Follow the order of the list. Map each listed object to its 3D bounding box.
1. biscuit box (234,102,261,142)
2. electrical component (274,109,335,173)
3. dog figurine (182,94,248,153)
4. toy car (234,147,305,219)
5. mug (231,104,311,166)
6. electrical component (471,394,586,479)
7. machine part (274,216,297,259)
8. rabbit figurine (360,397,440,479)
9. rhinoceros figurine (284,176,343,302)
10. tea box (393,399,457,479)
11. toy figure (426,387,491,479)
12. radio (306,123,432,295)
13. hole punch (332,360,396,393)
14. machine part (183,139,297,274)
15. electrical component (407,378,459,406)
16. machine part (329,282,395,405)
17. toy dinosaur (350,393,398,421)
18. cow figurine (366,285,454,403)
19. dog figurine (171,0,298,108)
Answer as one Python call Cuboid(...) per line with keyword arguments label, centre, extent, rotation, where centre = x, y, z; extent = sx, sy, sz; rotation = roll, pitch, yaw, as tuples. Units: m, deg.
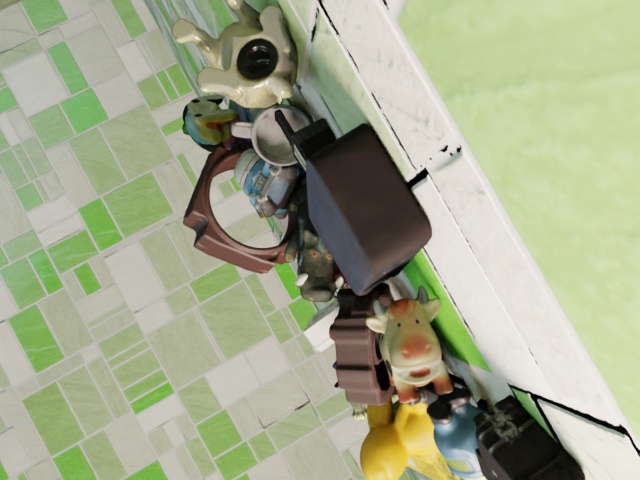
Cuboid(label="biscuit box", centre=(-0.104, -0.211, 0.936), extent=(0.063, 0.059, 0.202), rotation=(58, 172, 19))
Cuboid(label="electrical component", centre=(-0.009, -0.118, 0.682), extent=(0.119, 0.048, 0.074), rotation=(60, 173, 12))
Cuboid(label="dog figurine", centre=(-0.169, -0.181, 1.086), extent=(0.109, 0.191, 0.218), rotation=(44, 148, 46))
Cuboid(label="toy car", centre=(-0.083, -0.096, 0.838), extent=(0.103, 0.109, 0.161), rotation=(30, -167, 8))
Cuboid(label="mug", centre=(-0.069, -0.152, 0.759), extent=(0.107, 0.110, 0.080), rotation=(-114, 22, -71))
Cuboid(label="electrical component", centre=(0.207, 0.237, 0.519), extent=(0.115, 0.058, 0.134), rotation=(54, 169, 56))
Cuboid(label="machine part", centre=(-0.053, -0.036, 1.177), extent=(0.079, 0.079, 0.242), rotation=(54, 169, 44))
Cuboid(label="rabbit figurine", centre=(0.126, 0.275, 0.777), extent=(0.121, 0.173, 0.162), rotation=(60, 170, -29))
Cuboid(label="rhinoceros figurine", centre=(-0.002, -0.002, 0.773), extent=(0.112, 0.073, 0.190), rotation=(137, 139, -60))
Cuboid(label="tea box", centre=(0.177, 0.342, 0.923), extent=(0.098, 0.068, 0.170), rotation=(60, 156, -6))
Cuboid(label="toy figure", centre=(0.190, 0.257, 0.631), extent=(0.180, 0.082, 0.089), rotation=(57, -176, -5))
Cuboid(label="radio", centre=(0.046, -0.018, 0.600), extent=(0.131, 0.073, 0.229), rotation=(58, 174, 11))
Cuboid(label="hole punch", centre=(0.087, 0.201, 0.928), extent=(0.116, 0.142, 0.092), rotation=(19, 143, 51))
Cuboid(label="machine part", centre=(-0.119, -0.058, 0.934), extent=(0.201, 0.201, 0.087), rotation=(23, 157, -17))
Cuboid(label="electrical component", centre=(0.157, 0.200, 0.695), extent=(0.063, 0.094, 0.021), rotation=(10, 100, 46))
Cuboid(label="machine part", centre=(0.068, 0.145, 0.767), extent=(0.179, 0.056, 0.179), rotation=(-5, -90, -68))
Cuboid(label="toy dinosaur", centre=(0.089, 0.242, 1.169), extent=(0.405, 0.131, 0.192), rotation=(-123, 20, -71))
Cuboid(label="cow figurine", centre=(0.108, 0.122, 0.640), extent=(0.195, 0.085, 0.127), rotation=(46, -153, -83))
Cuboid(label="dog figurine", centre=(-0.073, -0.205, 0.677), extent=(0.172, 0.121, 0.190), rotation=(62, -172, 16))
